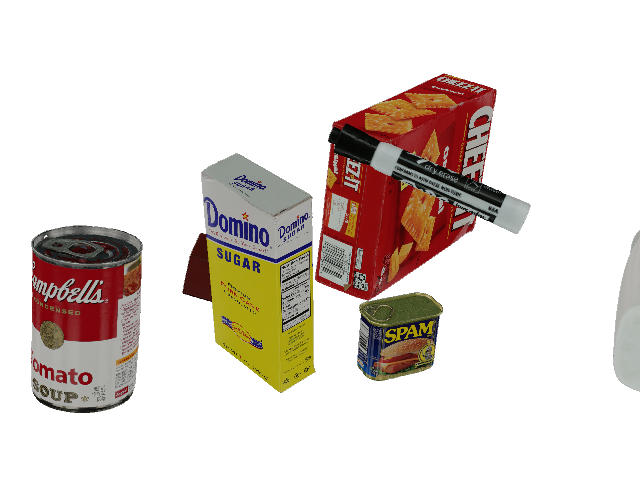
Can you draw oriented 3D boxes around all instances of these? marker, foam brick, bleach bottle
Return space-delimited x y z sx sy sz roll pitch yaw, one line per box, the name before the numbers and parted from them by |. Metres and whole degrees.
marker | 0.061 -0.037 0.610 0.121 0.020 0.020 24 2 6
foam brick | -0.103 0.035 1.151 0.078 0.051 0.053 17 30 1
bleach bottle | 0.267 0.034 0.756 0.103 0.068 0.250 10 21 17

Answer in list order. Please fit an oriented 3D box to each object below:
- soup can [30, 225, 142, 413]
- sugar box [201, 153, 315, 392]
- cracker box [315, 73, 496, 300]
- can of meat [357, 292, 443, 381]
soup can | -0.150 0.049 0.679 0.068 0.102 0.068 6 20 -2
sugar box | -0.049 0.028 0.859 0.048 0.176 0.093 -30 43 -32
cracker box | 0.087 -0.056 1.037 0.072 0.164 0.213 22 31 29
can of meat | 0.096 0.119 1.317 0.102 0.084 0.057 -9 29 -24
